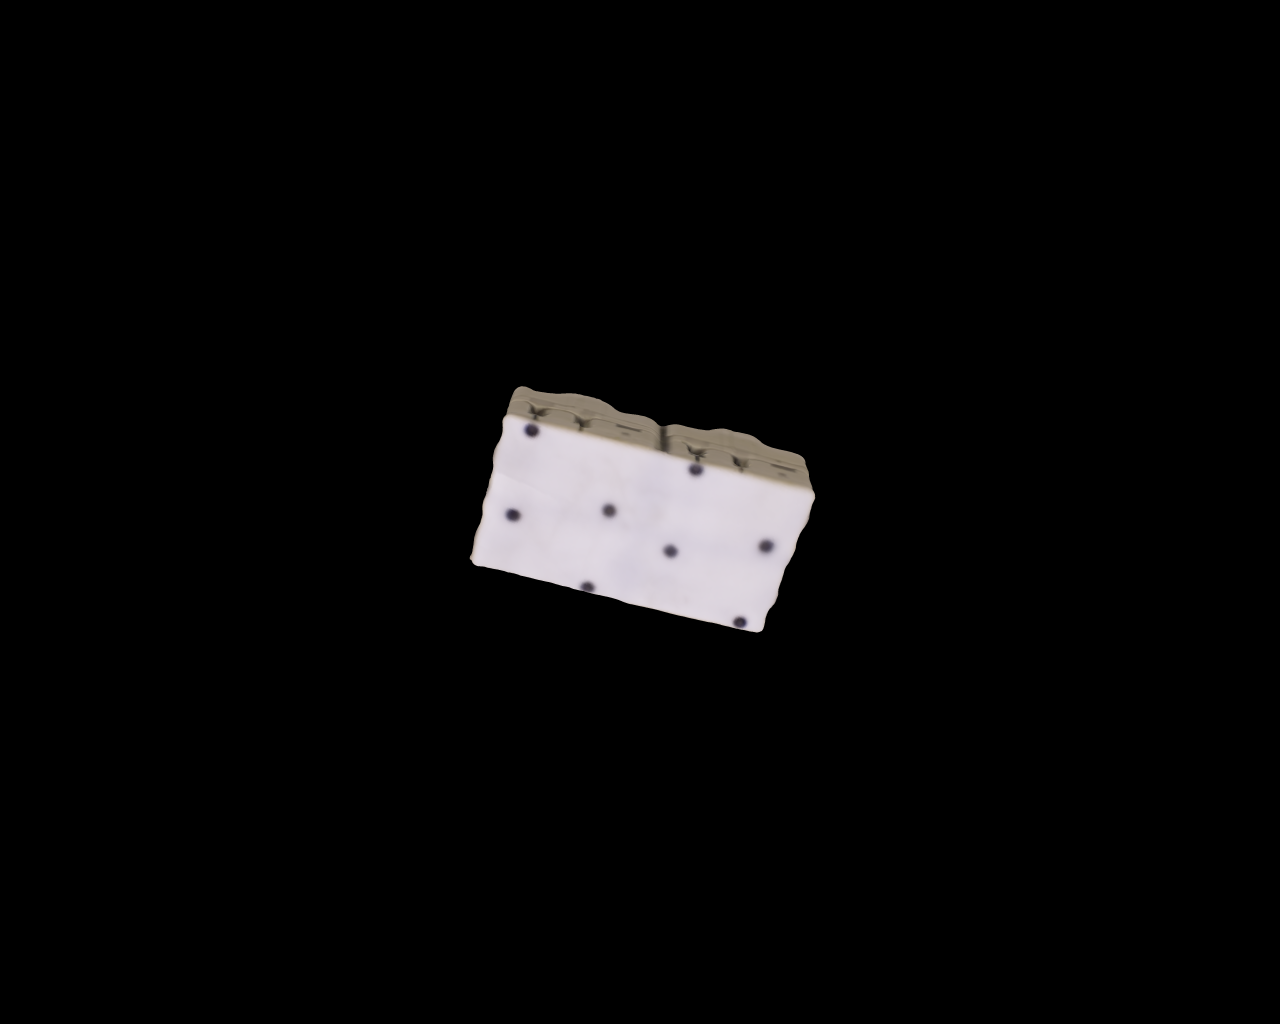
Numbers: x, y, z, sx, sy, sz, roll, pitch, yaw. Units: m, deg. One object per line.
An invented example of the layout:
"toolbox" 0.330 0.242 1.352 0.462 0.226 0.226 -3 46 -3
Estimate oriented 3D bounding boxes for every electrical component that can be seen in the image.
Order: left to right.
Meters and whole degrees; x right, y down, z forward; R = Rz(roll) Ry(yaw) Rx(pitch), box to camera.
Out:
"electrical component" 0.001 -0.003 0.650 0.186 0.105 0.060 14 26 -7
